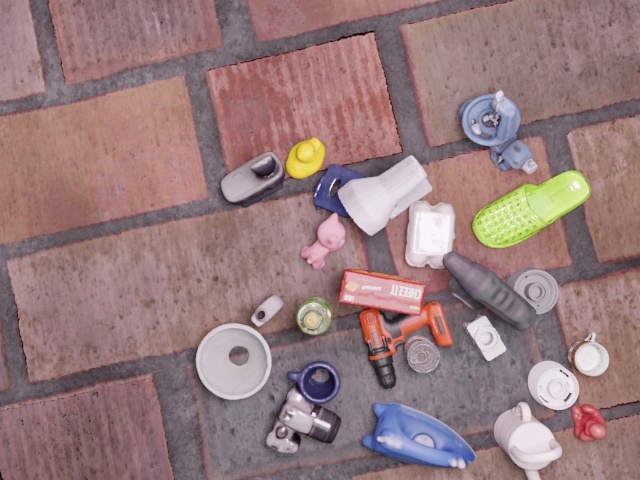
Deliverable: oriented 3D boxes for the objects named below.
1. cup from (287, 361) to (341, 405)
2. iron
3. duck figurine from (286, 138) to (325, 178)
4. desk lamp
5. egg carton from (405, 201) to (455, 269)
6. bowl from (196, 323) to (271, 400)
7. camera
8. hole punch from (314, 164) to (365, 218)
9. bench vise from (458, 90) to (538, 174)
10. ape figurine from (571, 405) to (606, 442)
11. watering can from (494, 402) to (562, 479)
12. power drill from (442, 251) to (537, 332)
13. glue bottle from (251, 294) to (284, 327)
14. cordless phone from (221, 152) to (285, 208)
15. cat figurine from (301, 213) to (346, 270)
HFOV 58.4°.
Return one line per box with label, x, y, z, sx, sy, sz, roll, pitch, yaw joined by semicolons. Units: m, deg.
cup;-0.013;0.305;1.265;0.117;0.095;0.092;11;88;2
iron;0.227;0.445;1.230;0.258;0.141;0.119;18;88;2
duck figurine;-0.034;-0.188;1.289;0.077;0.086;0.104;43;90;3
desk lamp;0.143;-0.105;1.217;0.203;0.213;0.118;-36;87;0
egg carton;0.247;-0.011;1.283;0.107;0.069;0.150;4;88;2
bowl;-0.187;0.267;1.282;0.167;0.075;0.167;0;88;2
camera;-0.032;0.410;1.259;0.137;0.101;0.143;24;89;3
hole punch;0.041;-0.108;1.281;0.101;0.091;0.109;23;89;3
bench vise;0.397;-0.240;1.212;0.207;0.220;0.121;32;89;3
ape figurine;0.591;0.405;1.246;0.076;0.092;0.078;31;89;3
watering can;0.442;0.434;1.198;0.101;0.194;0.173;-29;87;1
power drill;0.337;0.103;1.206;0.229;0.208;0.075;36;89;3
glue bottle;-0.119;0.157;1.235;0.037;0.173;0.078;42;90;3
cordless phone;-0.152;-0.140;1.241;0.147;0.185;0.094;-33;87;0
cat figurine;0.012;0.005;1.265;0.067;0.118;0.128;40;89;3
